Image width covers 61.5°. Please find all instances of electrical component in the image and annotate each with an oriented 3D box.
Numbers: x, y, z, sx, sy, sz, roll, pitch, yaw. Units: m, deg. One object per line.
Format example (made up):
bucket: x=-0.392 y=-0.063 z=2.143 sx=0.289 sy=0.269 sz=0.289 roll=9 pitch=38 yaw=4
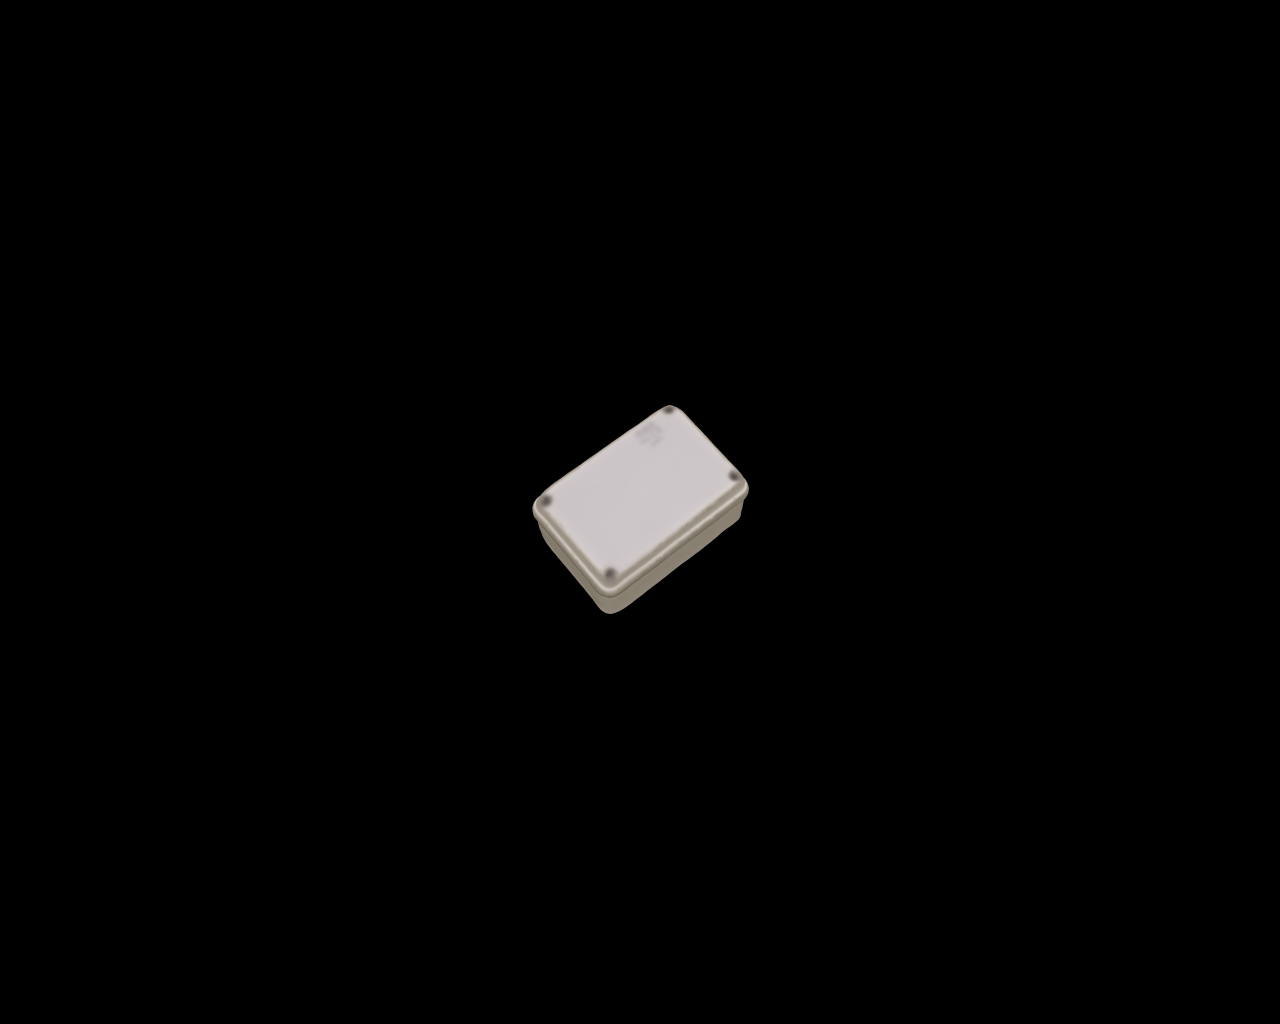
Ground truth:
electrical component: x=0.001 y=-0.003 z=0.650 sx=0.113 sy=0.078 sz=0.057 roll=-37 pitch=-19 yaw=-15
